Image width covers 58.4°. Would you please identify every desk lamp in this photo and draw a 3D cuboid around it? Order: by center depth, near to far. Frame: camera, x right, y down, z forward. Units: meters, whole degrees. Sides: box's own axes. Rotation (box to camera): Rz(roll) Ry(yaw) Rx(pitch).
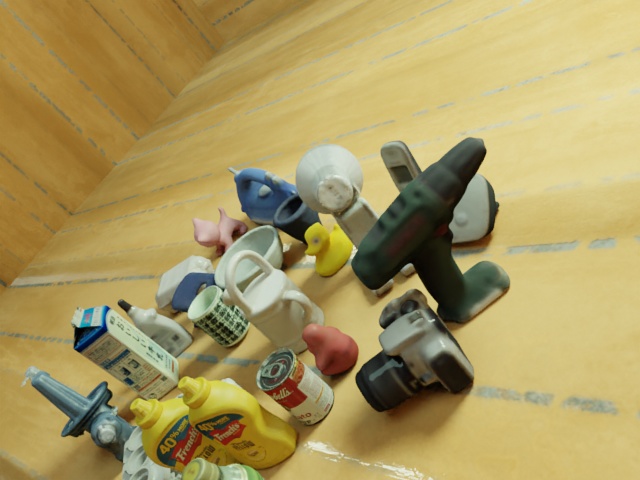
[{"bbox_3d":[0.054,-0.049,0.958,0.118,0.214,0.203,-38,30,7],"label":"desk lamp"}]

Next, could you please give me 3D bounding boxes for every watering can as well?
[{"bbox_3d":[-0.093,0.100,0.954,0.172,0.194,0.101,-25,33,27],"label":"watering can"}]

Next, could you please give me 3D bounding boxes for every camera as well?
[{"bbox_3d":[0.106,0.147,0.750,0.137,0.101,0.143,-37,30,8],"label":"camera"}]

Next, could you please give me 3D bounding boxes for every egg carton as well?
[{"bbox_3d":[-0.317,0.103,1.345,0.150,0.070,0.107,-32,31,17],"label":"egg carton"}]

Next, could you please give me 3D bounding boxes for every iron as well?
[{"bbox_3d":[-0.115,-0.117,1.326,0.257,0.142,0.119,9,56,54],"label":"iron"}]

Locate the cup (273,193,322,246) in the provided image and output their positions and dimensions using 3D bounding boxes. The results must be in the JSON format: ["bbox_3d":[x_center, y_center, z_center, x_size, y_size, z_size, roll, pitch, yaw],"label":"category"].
[{"bbox_3d":[-0.031,-0.044,1.175,0.091,0.095,0.118,-16,38,37],"label":"cup"}]

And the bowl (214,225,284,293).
[{"bbox_3d":[-0.134,0.054,1.187,0.167,0.075,0.167,-29,31,21],"label":"bowl"}]

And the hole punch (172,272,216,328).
[{"bbox_3d":[-0.244,0.117,1.217,0.100,0.091,0.109,-20,36,33],"label":"hole punch"}]

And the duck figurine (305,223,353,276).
[{"bbox_3d":[0.010,0.004,1.072,0.077,0.086,0.105,-2,48,49],"label":"duck figurine"}]

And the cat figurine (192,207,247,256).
[{"bbox_3d":[-0.254,-0.024,1.390,0.067,0.118,0.128,-10,42,43],"label":"cat figurine"}]

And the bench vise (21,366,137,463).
[{"bbox_3d":[-0.430,0.304,1.055,0.206,0.220,0.121,-12,41,42],"label":"bench vise"}]

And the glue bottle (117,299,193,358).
[{"bbox_3d":[-0.346,0.176,1.174,0.078,0.173,0.037,-39,29,4],"label":"glue bottle"}]

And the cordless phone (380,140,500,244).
[{"bbox_3d":[0.179,-0.081,0.882,0.147,0.185,0.094,-7,44,46],"label":"cordless phone"}]

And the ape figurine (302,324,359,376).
[{"bbox_3d":[0.008,0.157,0.861,0.076,0.092,0.078,-11,41,42],"label":"ape figurine"}]

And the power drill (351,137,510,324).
[{"bbox_3d":[0.163,0.005,0.761,0.229,0.209,0.075,-40,29,4],"label":"power drill"}]
